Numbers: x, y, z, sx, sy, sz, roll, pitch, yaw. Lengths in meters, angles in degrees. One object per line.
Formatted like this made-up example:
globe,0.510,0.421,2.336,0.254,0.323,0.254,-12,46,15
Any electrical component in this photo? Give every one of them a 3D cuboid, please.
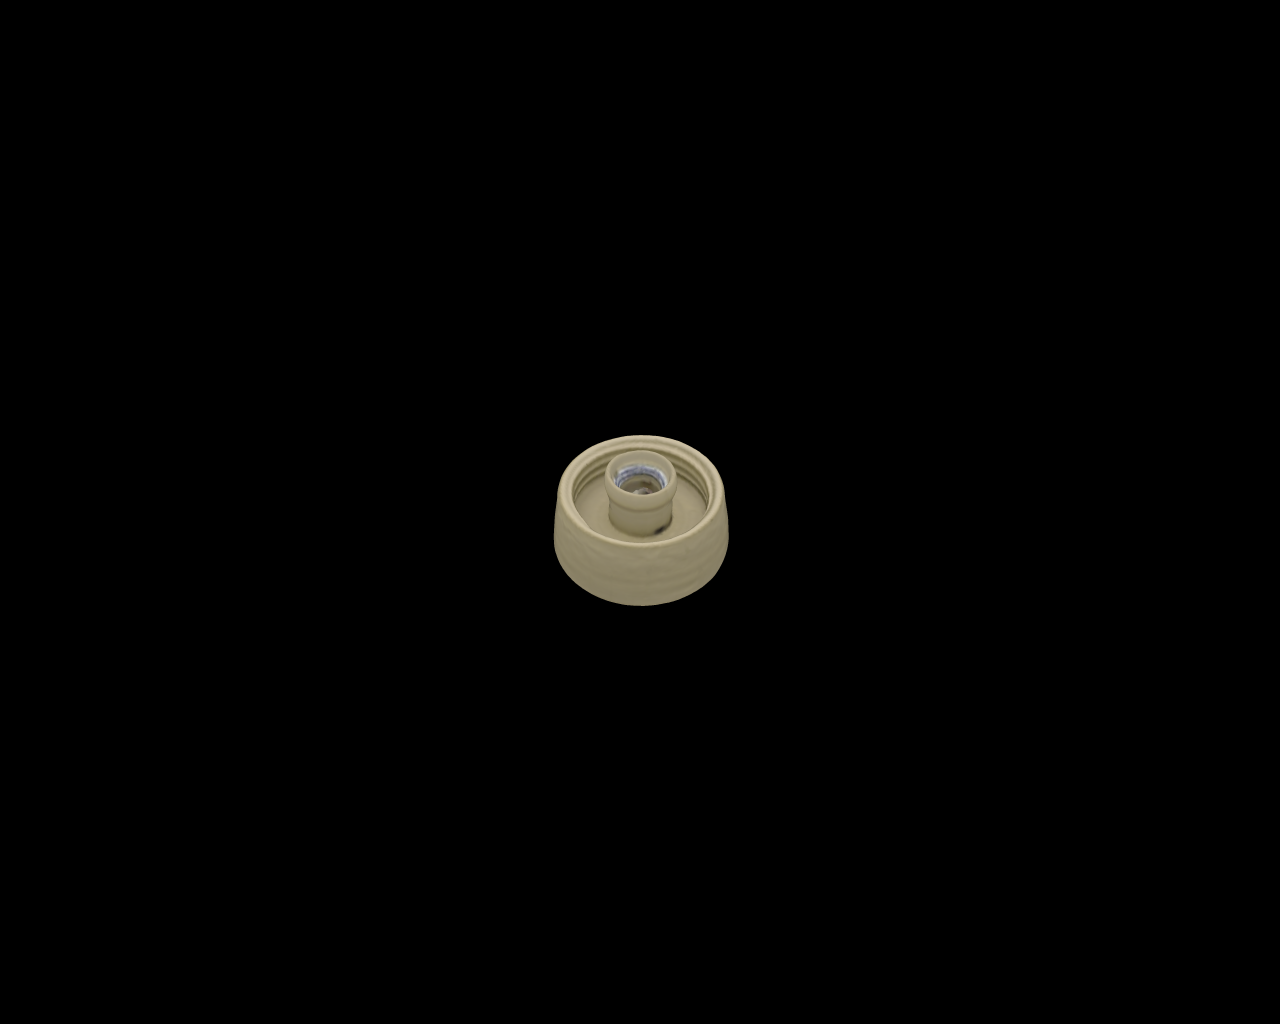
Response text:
electrical component,0.001,-0.003,0.650,0.108,0.108,0.060,0,-45,0
